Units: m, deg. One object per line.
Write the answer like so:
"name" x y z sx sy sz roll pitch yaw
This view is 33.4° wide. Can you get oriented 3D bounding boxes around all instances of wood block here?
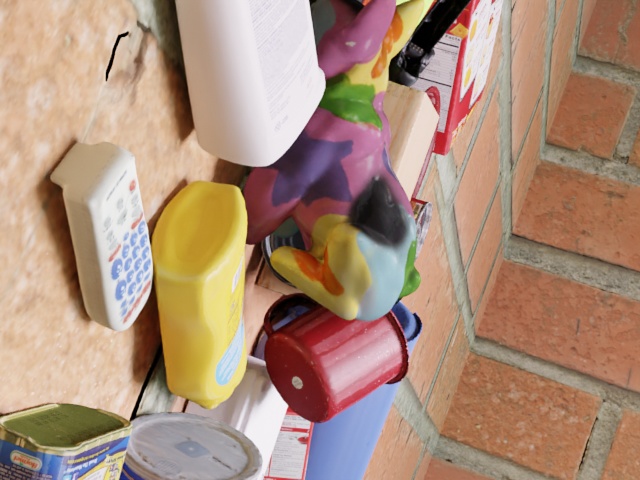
"wood block" 0.028 -0.039 0.966 0.090 0.090 0.206 28 82 -75

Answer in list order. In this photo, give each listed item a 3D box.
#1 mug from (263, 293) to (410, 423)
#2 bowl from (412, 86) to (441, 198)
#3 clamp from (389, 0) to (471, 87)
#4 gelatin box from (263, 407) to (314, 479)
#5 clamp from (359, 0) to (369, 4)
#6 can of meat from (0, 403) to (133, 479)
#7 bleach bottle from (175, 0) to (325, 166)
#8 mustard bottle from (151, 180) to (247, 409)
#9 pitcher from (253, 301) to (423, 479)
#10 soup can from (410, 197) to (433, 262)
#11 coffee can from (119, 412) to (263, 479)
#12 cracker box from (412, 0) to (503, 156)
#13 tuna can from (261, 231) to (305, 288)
"mug" 0.002 0.085 0.851 0.081 0.117 0.093 -29 146 -32
"bowl" 0.075 -0.092 1.133 0.162 0.055 0.162 19 90 -75
"clamp" 0.096 -0.187 1.015 0.120 0.039 0.171 -49 -173 -3
"gelatin box" -0.046 0.183 0.995 0.030 0.073 0.089 -91 -171 -60
"clamp" 0.018 -0.218 0.763 0.164 0.036 0.210 -34 168 -11
"can of meat" -0.154 0.143 0.608 0.102 0.057 0.084 1 104 -75
"bleach bottle" -0.046 -0.162 0.619 0.251 0.068 0.102 86 26 -50
"mustard bottle" -0.081 0.057 0.752 0.192 0.058 0.096 93 7 -46
"pitcher" 0.000 0.166 1.072 0.145 0.149 0.243 -74 179 -65
"soup can" 0.050 -0.020 1.042 0.068 0.102 0.068 19 90 -75
"coffee can" -0.106 0.209 0.764 0.102 0.103 0.140 -30 136 -68
"cracker box" 0.152 -0.229 1.214 0.164 0.072 0.214 -54 156 -49
"tuna can" -0.006 0.001 0.902 0.033 0.086 0.086 27 82 -73
